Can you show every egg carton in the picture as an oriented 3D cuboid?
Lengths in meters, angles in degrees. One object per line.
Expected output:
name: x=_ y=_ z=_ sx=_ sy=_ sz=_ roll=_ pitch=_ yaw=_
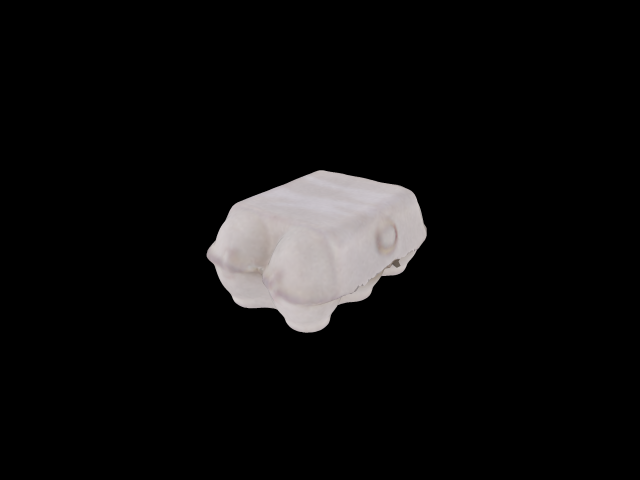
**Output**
egg carton: x=0.004 y=0.001 z=0.400 sx=0.107 sy=0.069 sz=0.151 roll=17 pitch=29 yaw=33
